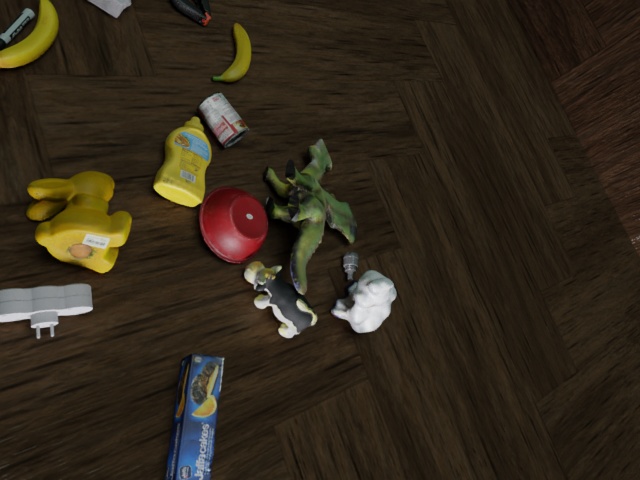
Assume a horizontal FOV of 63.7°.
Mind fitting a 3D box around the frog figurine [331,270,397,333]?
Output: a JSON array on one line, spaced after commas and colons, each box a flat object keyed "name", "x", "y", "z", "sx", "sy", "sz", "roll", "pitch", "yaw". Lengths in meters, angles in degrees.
[{"name": "frog figurine", "x": 0.115, "y": 0.126, "z": 1.094, "sx": 0.139, "sy": 0.157, "sz": 0.123, "roll": -21, "pitch": 84, "yaw": -40}]

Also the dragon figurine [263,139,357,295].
[{"name": "dragon figurine", "x": 0.003, "y": -0.057, "z": 1.139, "sx": 0.241, "sy": 0.120, "sz": 0.418, "roll": 15, "pitch": 55, "yaw": -40}]
